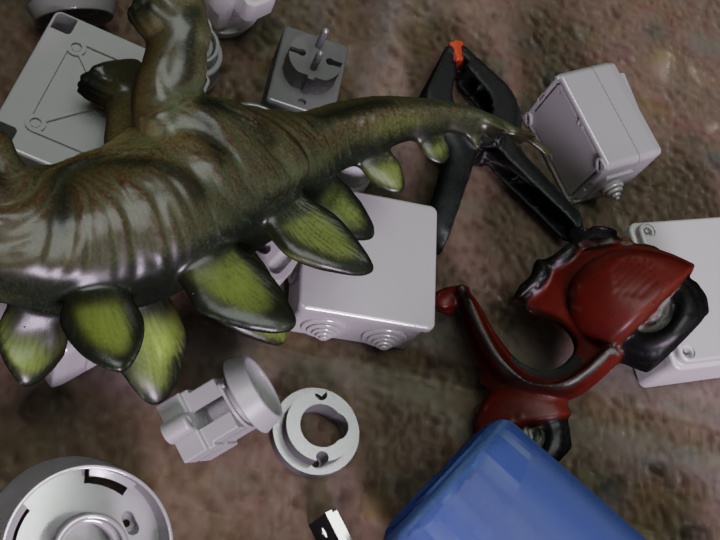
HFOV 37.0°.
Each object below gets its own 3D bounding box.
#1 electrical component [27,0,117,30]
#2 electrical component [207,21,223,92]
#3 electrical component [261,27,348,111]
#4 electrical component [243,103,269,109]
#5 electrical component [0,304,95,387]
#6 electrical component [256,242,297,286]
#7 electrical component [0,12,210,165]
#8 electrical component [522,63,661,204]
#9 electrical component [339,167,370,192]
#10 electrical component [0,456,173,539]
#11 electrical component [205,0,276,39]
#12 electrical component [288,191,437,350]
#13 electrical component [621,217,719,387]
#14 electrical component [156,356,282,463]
[{"bbox_3d":[-0.193,-0.192,0.710,0.058,0.078,0.057,-8,88,-22],"label":"electrical component"},{"bbox_3d":[-0.113,-0.145,0.719,0.043,0.062,0.043,7,65,-15],"label":"electrical component"},{"bbox_3d":[-0.035,-0.134,0.732,0.047,0.076,0.065,17,63,-11],"label":"electrical component"},{"bbox_3d":[-0.077,-0.072,0.701,0.078,0.057,0.058,-26,77,-27],"label":"electrical component"},{"bbox_3d":[-0.174,0.023,0.623,0.061,0.061,0.096,-31,79,-28],"label":"electrical component"},{"bbox_3d":[-0.080,-0.014,0.674,0.078,0.057,0.058,39,61,1],"label":"electrical component"},{"bbox_3d":[-0.165,-0.090,0.681,0.109,0.056,0.108,23,61,-8],"label":"electrical component"},{"bbox_3d":[0.176,-0.096,0.795,0.061,0.061,0.096,-17,73,-24],"label":"electrical component"},{"bbox_3d":[-0.007,-0.075,0.732,0.040,0.046,0.040,7,65,-16],"label":"electrical component"},{"bbox_3d":[-0.152,0.151,0.585,0.099,0.064,0.099,5,77,-23],"label":"electrical component"},{"bbox_3d":[-0.094,-0.200,0.753,0.058,0.057,0.078,-32,80,-28],"label":"electrical component"},{"bbox_3d":[0.000,0.000,0.699,0.100,0.048,0.099,10,64,-14],"label":"electrical component"},{"bbox_3d":[0.242,0.021,0.767,0.109,0.056,0.108,-5,68,-20],"label":"electrical component"},{"bbox_3d":[-0.079,0.081,0.625,0.055,0.066,0.048,-31,77,6],"label":"electrical component"}]
